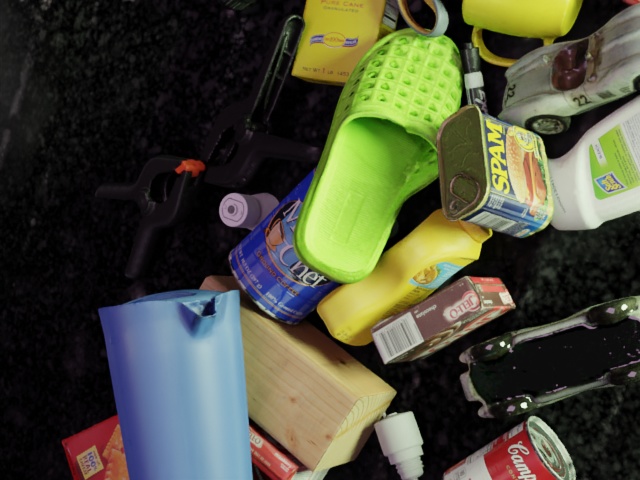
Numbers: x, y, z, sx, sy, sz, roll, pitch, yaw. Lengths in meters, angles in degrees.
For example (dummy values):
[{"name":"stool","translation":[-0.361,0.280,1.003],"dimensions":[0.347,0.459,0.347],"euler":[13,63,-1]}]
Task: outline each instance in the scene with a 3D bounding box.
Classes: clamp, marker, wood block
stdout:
[{"name":"clamp","translation":[-0.066,-0.123,1.097],"dimensions":[0.210,0.036,0.164],"euler":[-27,61,47]},{"name":"marker","translation":[0.149,-0.126,1.008],"dimensions":[0.020,0.020,0.121],"euler":[-5,101,28]},{"name":"clamp","translation":[-0.190,-0.048,1.180],"dimensions":[0.172,0.039,0.120],"euler":[-45,71,33]},{"name":"wood block","translation":[-0.040,0.129,1.074],"dimensions":[0.206,0.090,0.090],"euler":[36,104,25]}]

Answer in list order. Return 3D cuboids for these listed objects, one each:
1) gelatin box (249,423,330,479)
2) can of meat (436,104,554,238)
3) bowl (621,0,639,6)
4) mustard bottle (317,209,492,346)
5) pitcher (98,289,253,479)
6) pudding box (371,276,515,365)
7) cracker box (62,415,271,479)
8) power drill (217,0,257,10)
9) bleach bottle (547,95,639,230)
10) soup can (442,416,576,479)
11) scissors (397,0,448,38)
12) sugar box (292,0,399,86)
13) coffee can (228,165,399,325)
[{"name":"gelatin box","translation":[-0.038,0.215,1.068],"dimensions":[0.073,0.089,0.030],"euler":[36,95,25]},{"name":"can of meat","translation":[0.154,-0.057,0.936],"dimensions":[0.058,0.083,0.102],"euler":[-32,51,47]},{"name":"bowl","translation":[0.319,-0.267,0.919],"dimensions":[0.162,0.055,0.162],"euler":[-1,87,28]},{"name":"mustard bottle","translation":[0.091,0.025,1.005],"dimensions":[0.192,0.096,0.058],"euler":[-39,68,21]},{"name":"pitcher","translation":[-0.132,0.170,1.008],"dimensions":[0.145,0.149,0.243],"euler":[-8,87,13]},{"name":"pudding box","translation":[0.115,0.074,0.993],"dimensions":[0.114,0.089,0.039],"euler":[-31,73,24]},{"name":"cracker box","translation":[-0.159,0.252,1.143],"dimensions":[0.214,0.072,0.164],"euler":[-27,76,24]},{"name":"power drill","translation":[-0.055,-0.351,1.106],"dimensions":[0.185,0.057,0.187],"euler":[-26,68,41]},{"name":"bleach bottle","translation":[0.281,-0.082,0.929],"dimensions":[0.251,0.068,0.102],"euler":[-26,71,28]},{"name":"soup can","translation":[0.170,0.215,0.970],"dimensions":[0.102,0.068,0.068],"euler":[-38,71,22]},{"name":"scissors","translation":[0.079,-0.285,1.010],"dimensions":[0.096,0.016,0.202],"euler":[-41,66,40]},{"name":"sugar box","translation":[0.034,-0.244,1.078],"dimensions":[0.093,0.048,0.176],"euler":[12,94,29]},{"name":"coffee can","translation":[-0.007,0.001,1.056],"dimensions":[0.140,0.102,0.103],"euler":[-44,69,20]}]
